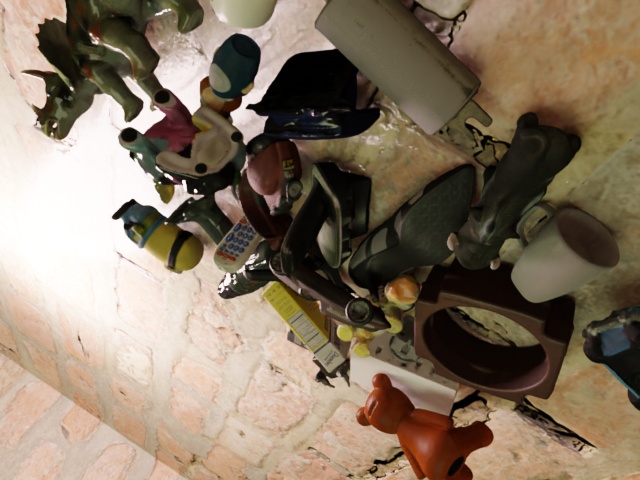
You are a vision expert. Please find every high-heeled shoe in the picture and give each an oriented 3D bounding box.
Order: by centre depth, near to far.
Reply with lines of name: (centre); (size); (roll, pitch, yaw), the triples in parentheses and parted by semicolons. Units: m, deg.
high-heeled shoe: (0.121, -0.018, 0.737); (0.086, 0.145, 0.248); (30, 114, -15)

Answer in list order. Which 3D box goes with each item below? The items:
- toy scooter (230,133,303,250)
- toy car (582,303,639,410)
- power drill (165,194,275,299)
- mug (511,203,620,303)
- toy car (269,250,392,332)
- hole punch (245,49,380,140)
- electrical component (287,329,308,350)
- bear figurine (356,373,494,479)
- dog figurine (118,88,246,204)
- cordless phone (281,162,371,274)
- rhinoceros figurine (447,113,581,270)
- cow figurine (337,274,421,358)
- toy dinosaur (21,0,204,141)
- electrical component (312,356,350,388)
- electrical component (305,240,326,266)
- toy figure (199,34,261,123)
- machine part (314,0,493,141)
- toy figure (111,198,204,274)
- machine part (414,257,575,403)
toy scooter: (-0.070, -0.063, 0.773); (0.184, 0.075, 0.135); (-44, 66, 56)
toy car: (0.395, 0.127, 0.631); (0.161, 0.103, 0.109); (41, 144, 0)
power drill: (-0.174, 0.015, 0.952); (0.232, 0.086, 0.207); (-21, 112, 45)
mug: (0.268, 0.018, 0.629); (0.110, 0.081, 0.107); (53, 140, 22)
toy car: (0.011, 0.078, 0.776); (0.202, 0.053, 0.089); (32, 174, 23)
hole punch: (0.000, -0.153, 0.629); (0.142, 0.116, 0.092); (10, 143, 29)
electrical component: (-0.024, 0.183, 1.041); (0.075, 0.048, 0.119); (25, 139, 14)
bear figurine: (0.165, 0.315, 0.905); (0.196, 0.132, 0.120); (31, 104, 47)
dog figurine: (-0.196, -0.111, 0.782); (0.192, 0.108, 0.219); (27, 163, 0)
cordless phone: (-0.002, -0.002, 0.724); (0.089, 0.184, 0.146); (16, 138, 16)
rhinoceros figurine: (0.208, -0.044, 0.586); (0.073, 0.112, 0.190); (28, 133, 6)
cow figurine: (0.104, 0.103, 0.843); (0.068, 0.098, 0.167); (42, 123, 0)
toy dinosaur: (-0.272, -0.276, 0.691); (0.192, 0.131, 0.405); (41, 139, -8)
electrical component: (0.024, 0.259, 1.086); (0.102, 0.045, 0.078); (-22, 117, 47)
electrical component: (-0.001, 0.010, 0.831); (0.094, 0.063, 0.021); (29, 141, 5)
toy figure: (-0.126, -0.205, 0.710); (0.154, 0.058, 0.064); (-41, 62, 53)
machine part: (0.080, -0.191, 0.554); (0.243, 0.079, 0.079); (40, 141, -8)
toy figure: (-0.306, -0.008, 1.025); (0.180, 0.082, 0.089); (42, 143, -5)
machine part: (0.240, 0.125, 0.758); (0.202, 0.087, 0.200); (16, 137, 25)
